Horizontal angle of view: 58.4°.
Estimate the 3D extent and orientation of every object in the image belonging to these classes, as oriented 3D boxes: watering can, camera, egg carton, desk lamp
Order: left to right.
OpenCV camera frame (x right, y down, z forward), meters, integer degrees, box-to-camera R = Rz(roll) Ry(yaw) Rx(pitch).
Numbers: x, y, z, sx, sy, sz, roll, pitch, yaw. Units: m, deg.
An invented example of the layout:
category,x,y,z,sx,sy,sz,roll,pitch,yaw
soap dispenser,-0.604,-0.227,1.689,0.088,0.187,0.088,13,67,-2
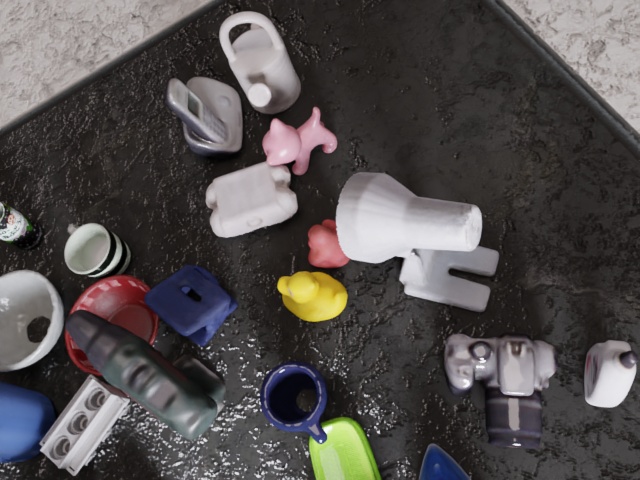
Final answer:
category,x,y,z,sx,sy,sz,roll,pitch,yaw
egg carton,-0.113,-0.065,0.943,0.150,0.069,0.107,-18,65,6
watering can,-0.101,-0.302,0.967,0.101,0.194,0.172,-31,65,0
desk lamp,0.139,-0.001,0.778,0.202,0.214,0.118,13,72,18
camera,0.232,0.194,0.740,0.143,0.101,0.137,0,69,13

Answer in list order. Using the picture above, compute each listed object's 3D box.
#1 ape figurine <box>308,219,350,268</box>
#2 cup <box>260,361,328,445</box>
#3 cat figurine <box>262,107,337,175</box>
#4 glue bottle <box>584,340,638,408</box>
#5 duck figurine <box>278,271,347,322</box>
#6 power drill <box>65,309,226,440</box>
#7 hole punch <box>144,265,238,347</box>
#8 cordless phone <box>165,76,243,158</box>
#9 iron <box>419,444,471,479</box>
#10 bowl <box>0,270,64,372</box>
category,x,y,z,sx,sy,sz,roll,pitch,yaw
ape figurine,0.008,0.003,0.875,0.076,0.092,0.078,39,81,24
cup,-0.019,0.230,0.788,0.092,0.095,0.117,-38,65,-3
cat figurine,-0.042,-0.167,0.941,0.128,0.118,0.067,-42,65,-5
glue bottle,0.352,0.154,0.688,0.037,0.173,0.078,2,69,14
duck figurine,-0.014,0.076,0.854,0.104,0.086,0.077,7,70,16
power drill,-0.221,0.189,0.789,0.229,0.209,0.076,31,78,22
hole punch,-0.199,0.093,0.888,0.108,0.091,0.101,34,80,23
cordless phone,-0.202,-0.234,0.969,0.094,0.185,0.147,-11,66,9
iron,0.164,0.366,0.664,0.118,0.142,0.258,-18,66,6
bowl,-0.487,0.139,0.947,0.167,0.075,0.167,-5,68,12
